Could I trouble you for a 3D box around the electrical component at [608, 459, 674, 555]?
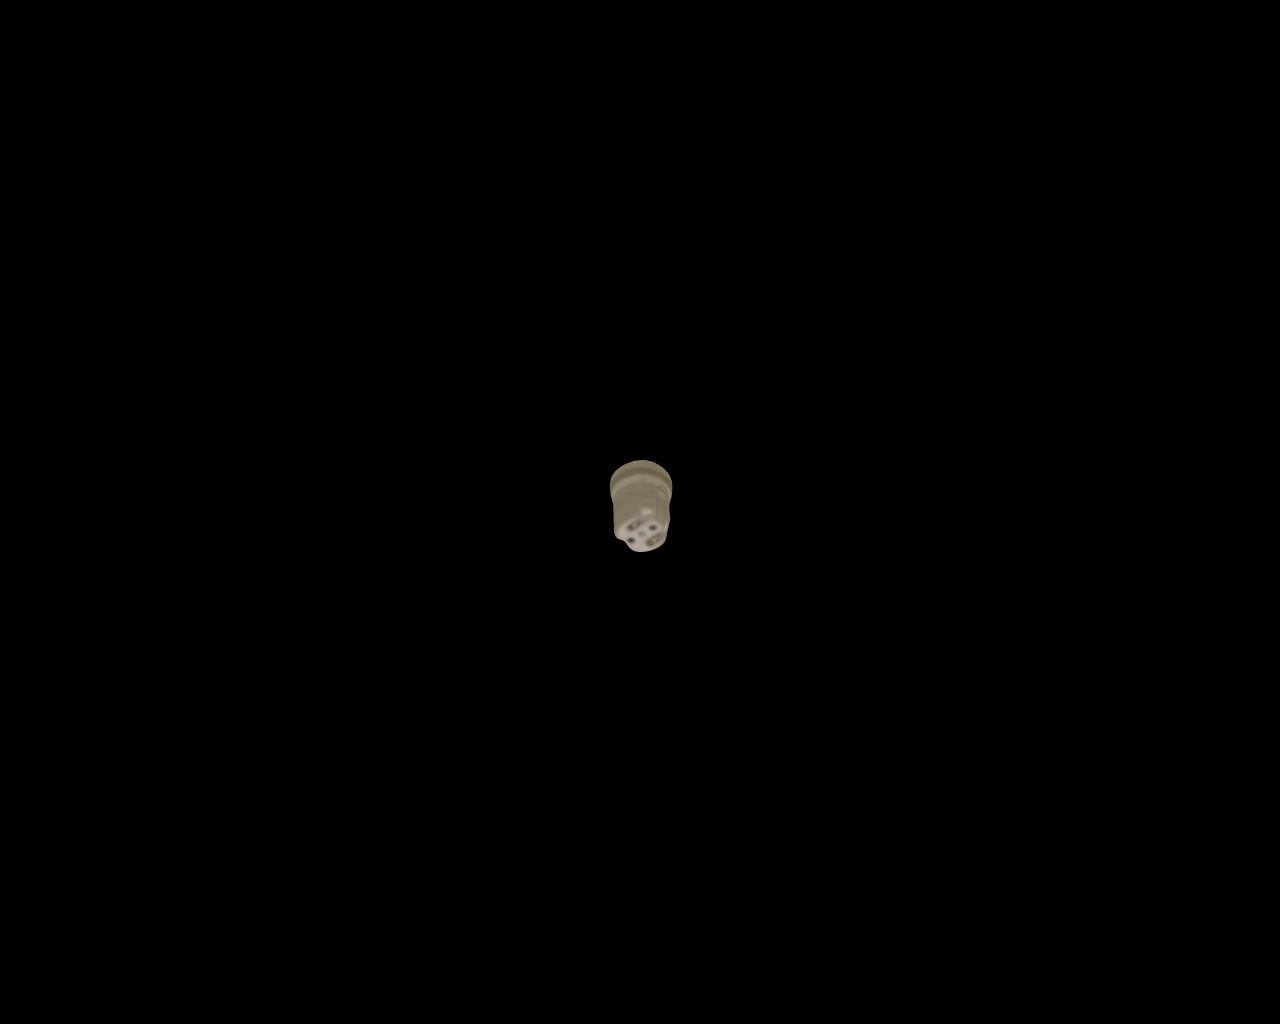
[{"bbox_3d":[0.001,-0.003,0.650,0.040,0.046,0.040,0,-43,0],"label":"electrical component"}]
